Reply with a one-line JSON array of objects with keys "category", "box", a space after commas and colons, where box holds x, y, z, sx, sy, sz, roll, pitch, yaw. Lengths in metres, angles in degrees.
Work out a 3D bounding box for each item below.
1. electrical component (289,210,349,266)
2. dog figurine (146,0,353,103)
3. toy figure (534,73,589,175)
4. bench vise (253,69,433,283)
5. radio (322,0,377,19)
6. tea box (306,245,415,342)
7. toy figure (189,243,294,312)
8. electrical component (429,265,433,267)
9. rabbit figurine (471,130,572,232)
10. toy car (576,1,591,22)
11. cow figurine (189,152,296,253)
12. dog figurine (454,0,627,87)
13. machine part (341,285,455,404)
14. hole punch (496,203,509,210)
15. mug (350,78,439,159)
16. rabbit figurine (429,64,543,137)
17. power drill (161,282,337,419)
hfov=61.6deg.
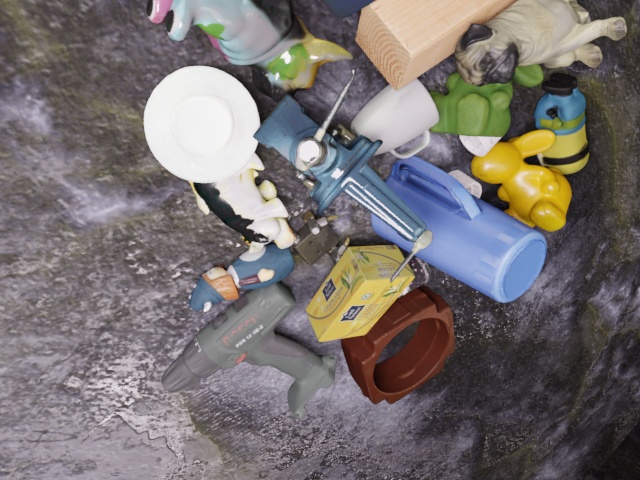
[{"category": "electrical component", "box": [-0.002, -0.001, 0.800, 0.078, 0.045, 0.102, -38, 133, -9]}, {"category": "dog figurine", "box": [-0.059, -0.249, 0.564, 0.219, 0.109, 0.191, 3, 114, -40]}, {"category": "toy figure", "box": [0.418, -0.193, 0.927, 0.082, 0.089, 0.179, -26, 133, -8]}, {"category": "bench vise", "box": [0.042, -0.071, 0.636, 0.240, 0.223, 0.129, 41, 88, -2]}, {"category": "radio", "box": [0.078, -0.344, 0.555, 0.230, 0.073, 0.131, -26, 142, 14]}, {"category": "tea box", "box": [0.059, 0.085, 0.844, 0.098, 0.068, 0.169, -3, 143, -32]}, {"category": "toy figure", "box": [-0.113, 0.051, 0.749, 0.154, 0.058, 0.064, -22, 173, -18]}, {"category": "electrical component", "box": [0.211, 0.027, 0.977, 0.063, 0.021, 0.094, 7, 114, -37]}, {"category": "rabbit figurine", "box": [0.337, -0.110, 0.902, 0.173, 0.122, 0.162, 30, 83, -12]}, {"category": "toy car", "box": [0.325, -0.346, 0.775, 0.201, 0.074, 0.056, 22, 109, -41]}, {"category": "cow figurine", "box": [-0.096, -0.038, 0.697, 0.098, 0.068, 0.167, -31, 128, -6]}, {"category": "dog figurine", "box": [0.254, -0.251, 0.689, 0.191, 0.121, 0.172, -22, 171, 6]}, {"category": "machine part", "box": [0.146, 0.192, 0.998, 0.201, 0.087, 0.201, -30, 130, -15]}, {"category": "hole punch", "box": [0.320, 0.002, 1.004, 0.142, 0.092, 0.115, -33, 102, -9]}, {"category": "mug", "box": [0.102, -0.159, 0.749, 0.107, 0.081, 0.109, -32, 131, 2]}, {"category": "rabbit figurine", "box": [0.239, -0.234, 0.765, 0.159, 0.121, 0.170, -3, 106, -24]}, {"category": "power drill", "box": [-0.093, 0.184, 0.816, 0.207, 0.086, 0.232, 41, 95, -17]}]
